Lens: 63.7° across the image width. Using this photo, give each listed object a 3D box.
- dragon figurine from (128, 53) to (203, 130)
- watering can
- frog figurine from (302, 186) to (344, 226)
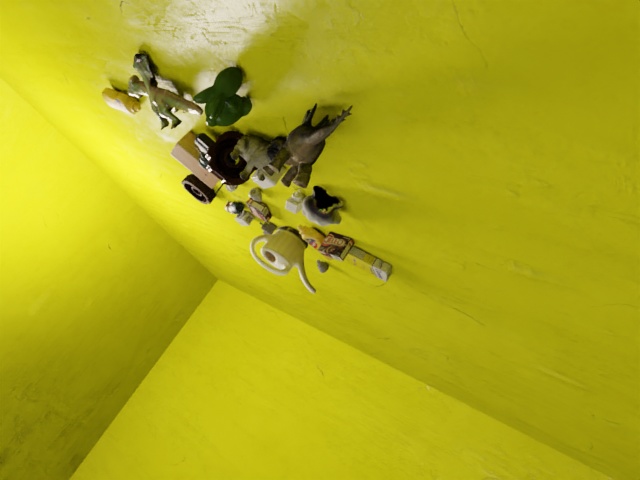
[{"bbox_3d":[-0.523,-0.489,1.663,0.411,0.124,0.239,7,139,52],"label":"dragon figurine"},{"bbox_3d":[-0.125,0.071,2.174,0.349,0.229,0.101,32,143,8],"label":"watering can"},{"bbox_3d":[0.005,-0.086,1.713,0.137,0.125,0.156,14,148,0],"label":"frog figurine"}]
